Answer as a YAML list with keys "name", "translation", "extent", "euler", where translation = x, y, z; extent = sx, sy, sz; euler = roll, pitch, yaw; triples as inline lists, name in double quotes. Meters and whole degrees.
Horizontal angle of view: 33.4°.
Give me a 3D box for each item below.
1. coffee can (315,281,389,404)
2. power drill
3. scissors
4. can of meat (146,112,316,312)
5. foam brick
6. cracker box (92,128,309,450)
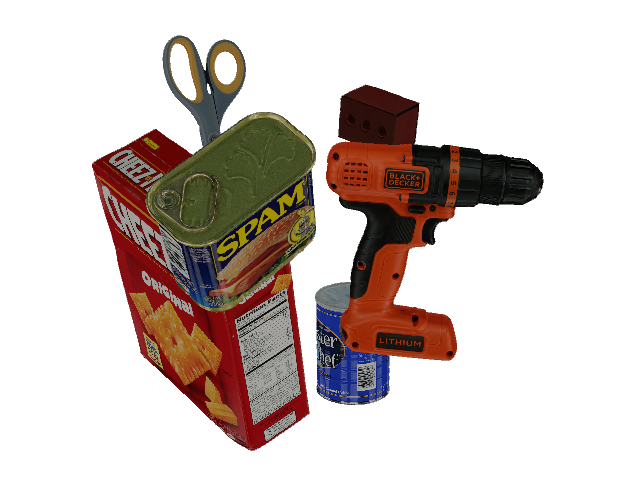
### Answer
- name: "coffee can"
  translation: [0.045, 0.139, 1.460]
  extent: [0.103, 0.140, 0.103]
  euler: [-1, 18, 0]
- name: "power drill"
  translation: [0.092, 0.008, 0.928]
  extent: [0.184, 0.188, 0.057]
  euler: [5, 16, 3]
- name: "scissors"
  translation: [-0.097, -0.115, 1.077]
  extent: [0.096, 0.202, 0.016]
  euler: [-28, 13, -28]
- name: "can of meat"
  translation: [-0.049, -0.015, 0.652]
  extent: [0.102, 0.057, 0.084]
  euler: [-39, -27, -20]
- name: "foam brick"
  translation: [0.066, -0.137, 1.216]
  extent: [0.078, 0.053, 0.051]
  euler: [24, 36, 30]
- name: "cracker box"
  translation: [-0.094, 0.043, 0.846]
  extent: [0.072, 0.214, 0.164]
  euler: [-33, 47, -27]
